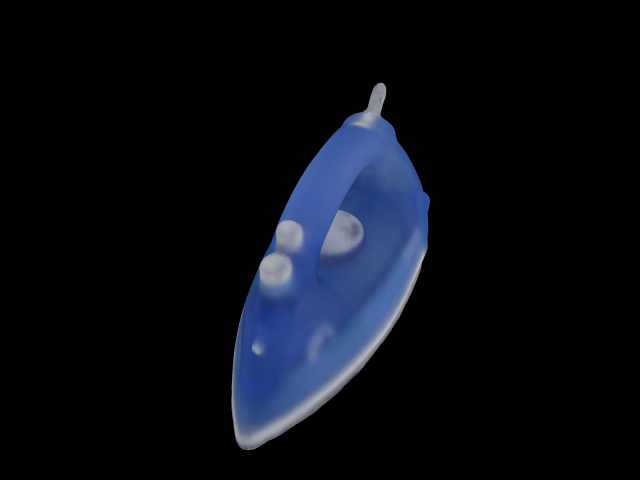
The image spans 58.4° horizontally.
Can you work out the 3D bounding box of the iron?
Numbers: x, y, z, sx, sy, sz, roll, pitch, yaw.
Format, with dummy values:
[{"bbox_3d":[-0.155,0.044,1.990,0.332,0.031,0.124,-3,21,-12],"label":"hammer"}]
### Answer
[{"bbox_3d":[0.004,0.001,0.400,0.118,0.141,0.259,14,42,17],"label":"iron"}]
